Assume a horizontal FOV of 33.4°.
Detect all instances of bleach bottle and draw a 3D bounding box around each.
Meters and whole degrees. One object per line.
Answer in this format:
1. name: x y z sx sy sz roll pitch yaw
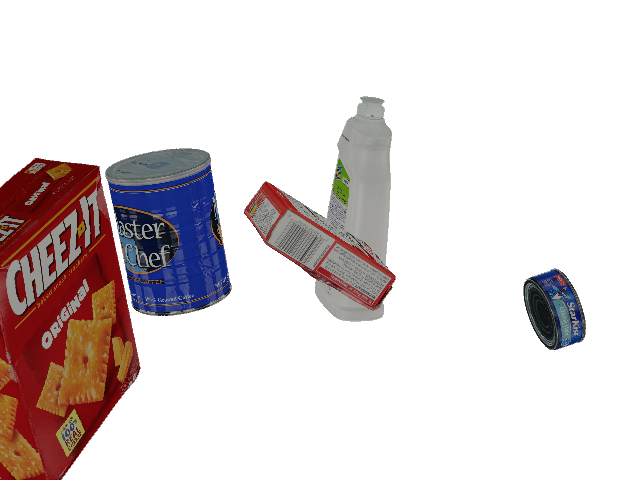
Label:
1. bleach bottle: 0.047 -0.039 1.241 0.068 0.251 0.103 -1 21 -22

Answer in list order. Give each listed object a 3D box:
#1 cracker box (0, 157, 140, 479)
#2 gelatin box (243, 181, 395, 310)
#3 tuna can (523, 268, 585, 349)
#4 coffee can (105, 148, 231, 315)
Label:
1. cracker box: -0.222 0.066 0.859 0.072 0.214 0.164 6 33 18
2. gelatin box: -0.001 0.003 0.689 0.089 0.030 0.073 33 6 -21
3. tuna can: 0.257 0.077 1.177 0.033 0.086 0.086 -17 3 -9
4. coffee can: -0.149 -0.010 1.055 0.103 0.140 0.103 -7 19 2
